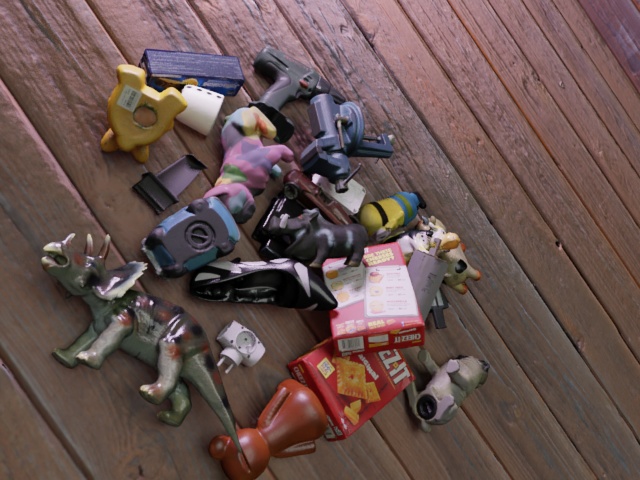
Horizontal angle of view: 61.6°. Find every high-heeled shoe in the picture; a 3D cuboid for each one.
[{"bbox_3d":[-0.100,0.091,0.943,0.249,0.086,0.145,19,29,16],"label":"high-heeled shoe"}]

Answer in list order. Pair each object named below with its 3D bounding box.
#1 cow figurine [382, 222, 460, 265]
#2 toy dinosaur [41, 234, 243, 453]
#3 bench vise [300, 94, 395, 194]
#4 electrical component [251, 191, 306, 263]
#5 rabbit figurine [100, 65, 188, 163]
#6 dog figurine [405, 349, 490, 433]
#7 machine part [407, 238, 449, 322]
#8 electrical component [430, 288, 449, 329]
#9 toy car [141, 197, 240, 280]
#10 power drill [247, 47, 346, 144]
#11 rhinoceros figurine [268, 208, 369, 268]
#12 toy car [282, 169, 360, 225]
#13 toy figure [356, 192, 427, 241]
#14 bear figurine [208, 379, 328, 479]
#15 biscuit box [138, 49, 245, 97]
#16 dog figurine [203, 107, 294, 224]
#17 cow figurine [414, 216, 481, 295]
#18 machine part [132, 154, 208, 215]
[{"bbox_3d":[0.221,0.009,1.186,0.068,0.167,0.098,39,31,-51],"label":"cow figurine"},{"bbox_3d":[-0.256,0.151,0.833,0.404,0.131,0.192,37,57,-15],"label":"toy dinosaur"},{"bbox_3d":[0.071,-0.200,1.137,0.240,0.129,0.224,-1,58,-35],"label":"bench vise"},{"bbox_3d":[-0.066,-0.013,1.072,0.115,0.058,0.134,33,56,-15],"label":"electrical component"},{"bbox_3d":[-0.315,-0.218,0.949,0.122,0.173,0.162,14,108,-27],"label":"rabbit figurine"},{"bbox_3d":[0.284,0.325,1.143,0.190,0.121,0.172,25,91,-42],"label":"dog figurine"},{"bbox_3d":[0.198,0.109,1.100,0.079,0.079,0.243,23,92,-24],"label":"machine part"},{"bbox_3d":[0.251,0.145,1.217,0.075,0.048,0.119,-3,72,-34],"label":"electrical component"},{"bbox_3d":[-0.227,0.004,0.931,0.162,0.103,0.109,-35,96,-23],"label":"toy car"},{"bbox_3d":[-0.059,-0.313,1.190,0.232,0.086,0.207,34,60,-15],"label":"power drill"},{"bbox_3d":[-0.002,-0.003,1.003,0.190,0.073,0.112,7,92,-7],"label":"rhinoceros figurine"},{"bbox_3d":[0.009,-0.066,1.081,0.202,0.053,0.089,43,27,-3],"label":"toy car"},{"bbox_3d":[0.159,-0.061,1.225,0.180,0.082,0.089,-32,70,-30],"label":"toy figure"},{"bbox_3d":[-0.086,0.329,0.898,0.196,0.132,0.120,-30,87,-20],"label":"bear figurine"},{"bbox_3d":[-0.254,-0.334,1.082,0.202,0.059,0.063,-7,73,-35],"label":"biscuit box"},{"bbox_3d":[-0.166,-0.135,1.030,0.219,0.108,0.191,-41,96,-35],"label":"dog figurine"},{"bbox_3d":[0.280,0.023,1.247,0.127,0.085,0.195,24,33,-32],"label":"cow figurine"},{"bbox_3d":[-0.273,-0.111,0.991,0.084,0.039,0.139,45,55,-2],"label":"machine part"}]
